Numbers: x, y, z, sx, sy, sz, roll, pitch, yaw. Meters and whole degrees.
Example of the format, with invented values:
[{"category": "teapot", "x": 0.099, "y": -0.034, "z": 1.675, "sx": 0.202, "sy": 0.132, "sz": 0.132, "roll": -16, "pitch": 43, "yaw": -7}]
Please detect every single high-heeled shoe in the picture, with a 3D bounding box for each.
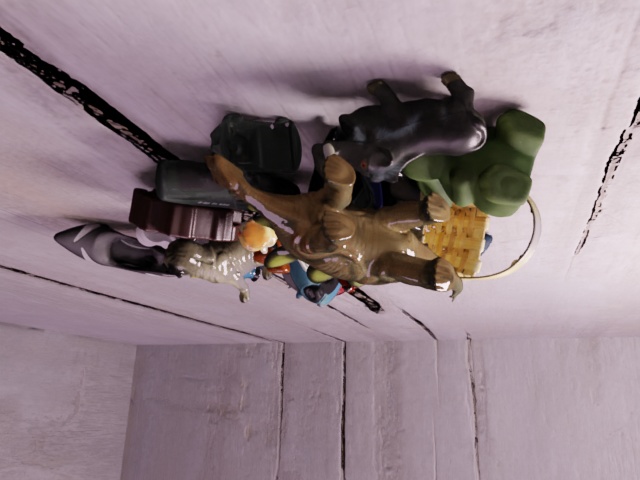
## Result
[{"category": "high-heeled shoe", "x": -0.384, "y": 0.031, "z": 1.063, "sx": 0.248, "sy": 0.086, "sz": 0.145, "roll": 7, "pitch": -167, "yaw": -37}]

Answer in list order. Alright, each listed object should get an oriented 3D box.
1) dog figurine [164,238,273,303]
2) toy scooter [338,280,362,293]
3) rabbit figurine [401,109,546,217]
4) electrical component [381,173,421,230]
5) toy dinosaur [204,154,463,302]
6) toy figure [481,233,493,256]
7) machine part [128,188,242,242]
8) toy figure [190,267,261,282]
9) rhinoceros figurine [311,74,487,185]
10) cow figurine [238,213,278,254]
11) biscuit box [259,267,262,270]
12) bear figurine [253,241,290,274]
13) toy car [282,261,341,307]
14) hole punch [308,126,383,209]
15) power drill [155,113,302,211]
[{"category": "dog figurine", "x": -0.184, "y": 0.018, "z": 1.034, "sx": 0.121, "sy": 0.172, "sz": 0.190, "roll": 28, "pitch": 175, "yaw": 41}, {"category": "toy scooter", "x": 0.080, "y": 0.045, "z": 1.070, "sx": 0.075, "sy": 0.135, "sz": 0.183, "roll": -13, "pitch": 159, "yaw": 35}, {"category": "rabbit figurine", "x": 0.173, "y": -0.102, "z": 0.680, "sx": 0.170, "sy": 0.121, "sz": 0.159, "roll": 18, "pitch": 171, "yaw": 7}, {"category": "electrical component", "x": 0.086, "y": -0.054, "z": 0.784, "sx": 0.058, "sy": 0.115, "sz": 0.134, "roll": 14, "pitch": 157, "yaw": -28}, {"category": "toy dinosaur", "x": 0.062, "y": 0.007, "z": 0.643, "sx": 0.471, "sy": 0.105, "sz": 0.199, "roll": 24, "pitch": 159, "yaw": -33}, {"category": "toy figure", "x": 0.281, "y": 0.020, "z": 1.110, "sx": 0.155, "sy": 0.057, "sz": 0.064, "roll": -11, "pitch": -163, "yaw": 32}, {"category": "machine part", "x": -0.212, "y": -0.040, "z": 0.855, "sx": 0.179, "sy": 0.056, "sz": 0.179, "roll": 11, "pitch": -173, "yaw": -1}, {"category": "toy figure", "x": -0.214, "y": 0.043, "z": 1.185, "sx": 0.180, "sy": 0.082, "sz": 0.089, "roll": 15, "pitch": 140, "yaw": -17}, {"category": "rhinoceros figurine", "x": 0.085, "y": -0.114, "z": 0.598, "sx": 0.190, "sy": 0.112, "sz": 0.073, "roll": -10, "pitch": 163, "yaw": 10}, {"category": "cow figurine", "x": -0.050, "y": -0.025, "z": 0.805, "sx": 0.167, "sy": 0.068, "sz": 0.098, "roll": -17, "pitch": 179, "yaw": -23}, {"category": "biscuit box", "x": -0.034, "y": 0.033, "z": 1.162, "sx": 0.203, "sy": 0.063, "sz": 0.059, "roll": 0, "pitch": 163, "yaw": 7}, {"category": "bear figurine", "x": -0.001, "y": -0.007, "z": 0.928, "sx": 0.196, "sy": 0.132, "sz": 0.120, "roll": 5, "pitch": 165, "yaw": 9}, {"category": "toy car", "x": -0.030, "y": 0.052, "z": 1.066, "sx": 0.103, "sy": 0.109, "sz": 0.161, "roll": -9, "pitch": 115, "yaw": 36}, {"category": "hole punch", "x": 0.032, "y": -0.073, "z": 0.717, "sx": 0.092, "sy": 0.116, "sz": 0.142, "roll": 11, "pitch": 160, "yaw": -6}, {"category": "power drill", "x": -0.099, "y": -0.096, "z": 0.739, "sx": 0.232, "sy": 0.086, "sz": 0.207, "roll": 1, "pitch": 172, "yaw": -26}]
